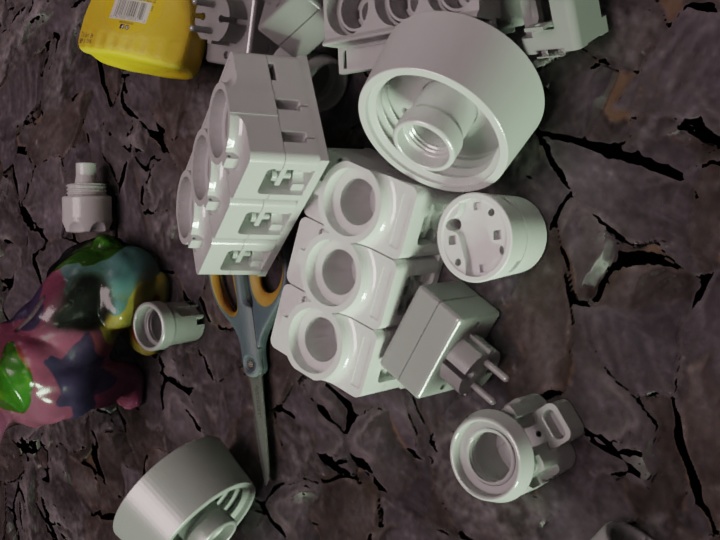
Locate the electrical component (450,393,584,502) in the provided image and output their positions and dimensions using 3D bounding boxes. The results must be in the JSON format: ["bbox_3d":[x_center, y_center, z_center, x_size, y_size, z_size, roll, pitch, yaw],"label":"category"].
[{"bbox_3d":[0.093,0.113,0.674,0.078,0.057,0.058,-41,68,34],"label":"electrical component"}]

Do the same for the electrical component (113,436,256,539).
[{"bbox_3d":[-0.130,0.190,0.838,0.060,0.108,0.108,42,119,23],"label":"electrical component"}]

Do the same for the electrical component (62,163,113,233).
[{"bbox_3d":[-0.241,-0.063,0.949,0.043,0.043,0.062,1,93,40],"label":"electrical component"}]

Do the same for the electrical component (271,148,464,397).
[{"bbox_3d":[0.000,0.000,0.739,0.089,0.062,0.150,27,111,35],"label":"electrical component"}]

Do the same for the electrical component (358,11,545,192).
[{"bbox_3d":[0.050,-0.095,0.653,0.108,0.060,0.108,22,148,15],"label":"electrical component"}]

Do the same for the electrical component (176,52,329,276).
[{"bbox_3d":[-0.082,-0.070,0.756,0.150,0.062,0.089,125,140,-52],"label":"electrical component"}]

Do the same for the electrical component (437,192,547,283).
[{"bbox_3d":[0.084,-0.021,0.676,0.055,0.047,0.055,4,96,40],"label":"electrical component"}]

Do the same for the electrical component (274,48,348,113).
[{"bbox_3d":[-0.038,-0.140,0.775,0.046,0.040,0.040,36,116,37],"label":"electrical component"}]

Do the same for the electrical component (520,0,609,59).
[{"bbox_3d":[0.115,-0.160,0.626,0.042,0.081,0.063,5,119,40],"label":"electrical component"}]

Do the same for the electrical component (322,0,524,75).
[{"bbox_3d":[0.041,-0.171,0.690,0.121,0.063,0.078,0,93,40],"label":"electrical component"}]

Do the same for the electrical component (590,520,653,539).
[{"bbox_3d":[0.152,0.182,0.633,0.055,0.055,0.047,44,116,29],"label":"electrical component"}]

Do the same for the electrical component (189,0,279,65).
[{"bbox_3d":[-0.095,-0.184,0.794,0.047,0.077,0.065,17,105,38],"label":"electrical component"}]

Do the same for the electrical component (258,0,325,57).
[{"bbox_3d":[-0.052,-0.198,0.742,0.047,0.077,0.065,-34,34,37],"label":"electrical component"}]

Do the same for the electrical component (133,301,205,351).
[{"bbox_3d":[-0.156,0.044,0.884,0.040,0.046,0.040,4,96,40],"label":"electrical component"}]

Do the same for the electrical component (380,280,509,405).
[{"bbox_3d":[0.065,0.056,0.699,0.077,0.047,0.065,41,118,30],"label":"electrical component"}]
